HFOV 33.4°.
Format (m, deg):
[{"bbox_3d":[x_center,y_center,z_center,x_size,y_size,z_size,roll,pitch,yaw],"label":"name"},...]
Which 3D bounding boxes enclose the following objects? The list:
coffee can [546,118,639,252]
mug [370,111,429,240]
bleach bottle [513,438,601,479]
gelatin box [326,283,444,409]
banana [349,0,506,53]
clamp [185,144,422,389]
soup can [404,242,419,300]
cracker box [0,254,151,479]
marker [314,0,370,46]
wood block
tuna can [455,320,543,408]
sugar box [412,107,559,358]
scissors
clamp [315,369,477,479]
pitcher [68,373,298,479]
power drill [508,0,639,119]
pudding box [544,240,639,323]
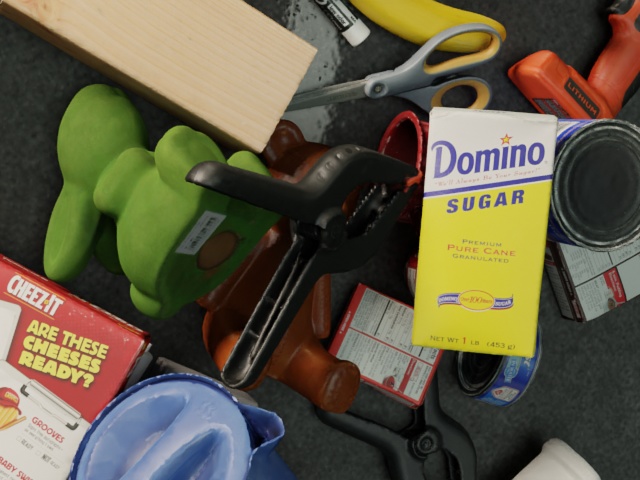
[{"bbox_3d":[0.196,-0.049,0.874,0.102,0.140,0.103,-2,97,-19],"label":"coffee can"},{"bbox_3d":[0.097,-0.041,0.856,0.081,0.093,0.117,11,49,-19],"label":"mug"},{"bbox_3d":[0.138,0.287,0.929,0.250,0.068,0.102,-37,133,-10],"label":"bleach bottle"},{"bbox_3d":[0.055,0.088,0.880,0.089,0.030,0.073,25,75,0],"label":"gelatin box"},{"bbox_3d":[0.067,-0.202,0.865,0.197,0.037,0.069,36,86,-19],"label":"banana"},{"bbox_3d":[-0.005,0.001,0.741,0.209,0.036,0.164,-24,123,-42],"label":"clamp"},{"bbox_3d":[0.120,0.034,0.878,0.068,0.102,0.068,-2,98,-18],"label":"soup can"},{"bbox_3d":[-0.243,0.125,0.764,0.164,0.072,0.213,29,87,-2],"label":"cracker box"},{"bbox_3d":[-0.006,-0.205,0.850,0.020,0.020,0.121,-47,109,-8],"label":"marker"},{"bbox_3d":[-0.119,-0.153,0.780,0.206,0.090,0.091,30,86,-19],"label":"wood block"},{"bbox_3d":[0.150,0.097,0.906,0.033,0.086,0.086,19,90,-18],"label":"tuna can"},{"bbox_3d":[0.120,-0.007,0.786,0.093,0.048,0.176,4,102,8],"label":"sugar box"},{"bbox_3d":[0.059,-0.115,0.881,0.202,0.016,0.096,-24,130,3],"label":"scissors"},{"bbox_3d":[0.073,0.172,0.915,0.120,0.039,0.171,-26,98,-8],"label":"clamp"},{"bbox_3d":[-0.077,0.211,0.778,0.145,0.149,0.242,-63,146,-23],"label":"pitcher"},{"bbox_3d":[0.248,-0.189,0.918,0.184,0.057,0.187,43,82,-19],"label":"power drill"},{"bbox_3d":[0.258,0.011,0.958,0.113,0.039,0.090,-26,103,-16],"label":"pudding box"}]
